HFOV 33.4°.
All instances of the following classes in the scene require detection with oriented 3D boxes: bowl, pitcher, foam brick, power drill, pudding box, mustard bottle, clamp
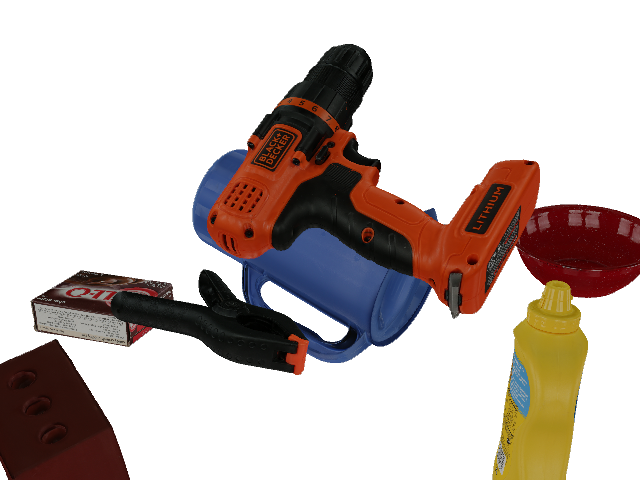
[{"bbox_3d":[0.286,0.017,1.166,0.162,0.055,0.162,-1,27,0],"label":"bowl"},{"bbox_3d":[-0.014,0.007,1.075,0.243,0.145,0.149,26,27,25],"label":"pitcher"},{"bbox_3d":[-0.138,0.100,0.542,0.053,0.051,0.078,-25,42,-22],"label":"foam brick"},{"bbox_3d":[0.043,-0.042,0.700,0.188,0.184,0.057,21,-28,21],"label":"power drill"},{"bbox_3d":[-0.217,0.067,1.069,0.114,0.039,0.089,5,19,21],"label":"pudding box"},{"bbox_3d":[0.178,0.123,0.858,0.058,0.192,0.096,4,20,2],"label":"mustard bottle"},{"bbox_3d":[-0.076,0.065,0.894,0.172,0.039,0.120,20,27,24],"label":"clamp"}]
